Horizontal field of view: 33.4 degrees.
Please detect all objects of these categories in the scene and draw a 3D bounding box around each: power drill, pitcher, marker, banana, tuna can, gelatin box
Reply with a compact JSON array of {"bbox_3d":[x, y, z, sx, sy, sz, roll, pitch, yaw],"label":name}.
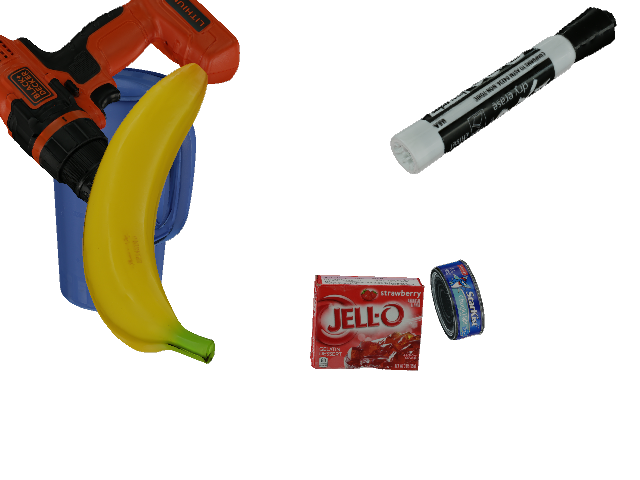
[{"bbox_3d":[-0.154,-0.120,0.831,0.187,0.184,0.057,-37,-15,-31],"label":"power drill"},{"bbox_3d":[-0.208,-0.050,1.105,0.145,0.243,0.149,1,22,-10],"label":"pitcher"},{"bbox_3d":[0.083,-0.068,0.467,0.121,0.020,0.020,-34,11,-16],"label":"marker"},{"bbox_3d":[-0.093,-0.016,0.579,0.069,0.198,0.037,-3,-33,-5],"label":"banana"},{"bbox_3d":[0.151,0.066,1.183,0.033,0.086,0.086,-14,2,-8],"label":"tuna can"},{"bbox_3d":[0.038,0.068,0.874,0.089,0.073,0.030,2,14,-4],"label":"gelatin box"}]
